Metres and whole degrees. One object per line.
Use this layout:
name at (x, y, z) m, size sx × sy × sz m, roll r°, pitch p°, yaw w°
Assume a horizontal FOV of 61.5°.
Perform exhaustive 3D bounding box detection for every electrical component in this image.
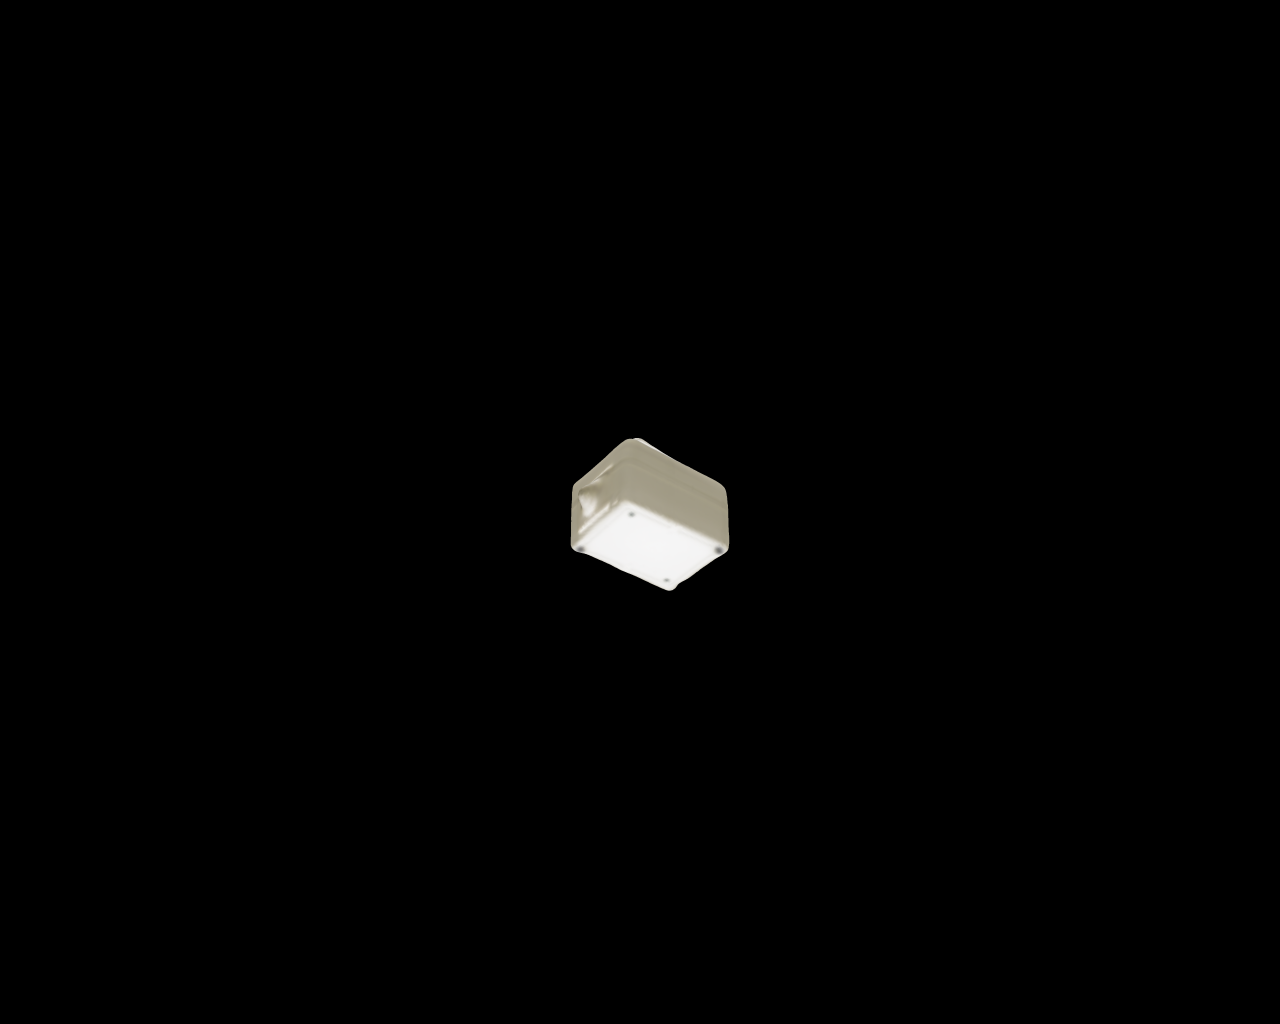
electrical component at (0.001, -0.003, 0.650) m, size 0.096 × 0.061 × 0.061 m, roll 25°, pitch -45°, yaw -28°
